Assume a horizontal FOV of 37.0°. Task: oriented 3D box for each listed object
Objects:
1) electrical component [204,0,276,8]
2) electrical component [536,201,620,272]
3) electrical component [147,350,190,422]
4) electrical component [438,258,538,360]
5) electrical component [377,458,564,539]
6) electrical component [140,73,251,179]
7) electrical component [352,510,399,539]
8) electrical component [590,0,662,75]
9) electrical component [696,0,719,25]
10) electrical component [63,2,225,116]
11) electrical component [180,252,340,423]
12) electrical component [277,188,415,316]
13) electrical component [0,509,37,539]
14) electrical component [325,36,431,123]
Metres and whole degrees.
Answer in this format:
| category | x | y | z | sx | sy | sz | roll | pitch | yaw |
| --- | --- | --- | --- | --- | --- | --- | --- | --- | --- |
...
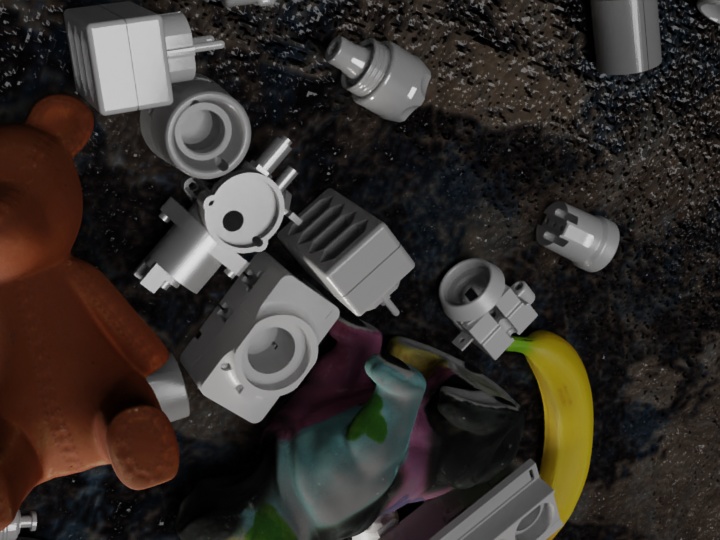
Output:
| category | x | y | z | sx | sy | sz | roll | pitch | yaw |
| --- | --- | --- | --- | --- | --- | --- | --- | --- | --- |
| electrical component | -0.076 | -0.166 | 0.593 | 0.062 | 0.048 | 0.048 | -11 | 114 | -14 |
| electrical component | 0.154 | -0.025 | 0.763 | 0.046 | 0.040 | 0.040 | 23 | 98 | -25 |
| electrical component | -0.149 | 0.064 | 0.645 | 0.077 | 0.043 | 0.079 | -16 | 115 | -20 |
| electrical component | 0.085 | 0.024 | 0.745 | 0.066 | 0.048 | 0.055 | -46 | 129 | -4 |
| electrical component | 0.073 | 0.184 | 0.749 | 0.121 | 0.063 | 0.078 | -35 | 134 | -15 |
| electrical component | -0.093 | -0.082 | 0.615 | 0.055 | 0.047 | 0.055 | -9 | 113 | -23 |
| electrical component | 0.011 | 0.196 | 0.780 | 0.035 | 0.035 | 0.061 | -14 | 117 | -21 |
| electrical component | 0.175 | -0.175 | 0.713 | 0.043 | 0.043 | 0.081 | -21 | 117 | -18 |
| electrical component | 0.270 | -0.206 | 0.750 | 0.044 | 0.044 | 0.065 | 25 | 92 | -31 |
| electrical component | -0.112 | -0.118 | 0.580 | 0.077 | 0.066 | 0.047 | -13 | 114 | -21 |
| electrical component | -0.062 | 0.043 | 0.673 | 0.050 | 0.056 | 0.089 | 36 | 91 | -32 |
| electrical component | 0.000 | 0.000 | 0.670 | 0.047 | 0.083 | 0.075 | -42 | 121 | -6 |
| electrical component | -0.233 | 0.151 | 0.639 | 0.078 | 0.040 | 0.040 | 4 | 107 | -27 |
| electrical component | 0.008 | -0.120 | 0.652 | 0.062 | 0.043 | 0.043 | 25 | 97 | -30 |
